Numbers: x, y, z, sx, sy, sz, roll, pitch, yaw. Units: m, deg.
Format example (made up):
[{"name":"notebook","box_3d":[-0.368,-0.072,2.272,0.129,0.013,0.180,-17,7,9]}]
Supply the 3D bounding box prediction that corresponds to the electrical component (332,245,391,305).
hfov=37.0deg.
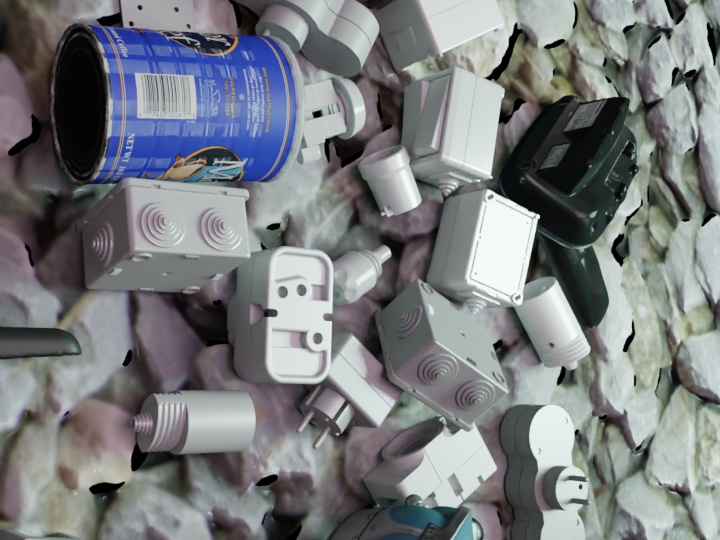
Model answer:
[{"name":"electrical component","box_3d":[0.000,0.000,0.832,0.061,0.035,0.035,-36,105,-34]}]

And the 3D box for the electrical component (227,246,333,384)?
[{"name":"electrical component","box_3d":[-0.058,0.034,0.774,0.054,0.059,0.095,6,82,-34]}]

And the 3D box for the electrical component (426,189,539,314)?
[{"name":"electrical component","box_3d":[0.097,-0.009,0.882,0.062,0.061,0.096,23,73,-31]}]

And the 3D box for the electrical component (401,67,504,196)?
[{"name":"electrical component","box_3d":[0.069,-0.109,0.873,0.061,0.062,0.096,17,76,-32]}]

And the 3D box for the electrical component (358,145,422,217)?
[{"name":"electrical component","box_3d":[0.025,-0.070,0.853,0.040,0.040,0.046,-34,110,-32]}]

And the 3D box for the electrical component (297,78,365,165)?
[{"name":"electrical component","box_3d":[-0.030,-0.119,0.817,0.055,0.048,0.066,-20,96,-27]}]

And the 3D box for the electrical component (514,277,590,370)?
[{"name":"electrical component","box_3d":[0.168,0.051,0.936,0.043,0.043,0.081,-37,107,-31]}]

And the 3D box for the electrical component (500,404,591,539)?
[{"name":"electrical component","box_3d":[0.165,0.182,0.903,0.052,0.074,0.138,-5,88,-35]}]

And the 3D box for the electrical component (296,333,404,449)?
[{"name":"electrical component","box_3d":[-0.019,0.097,0.802,0.065,0.047,0.076,48,62,-21]}]

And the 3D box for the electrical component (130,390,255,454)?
[{"name":"electrical component","box_3d":[-0.118,0.104,0.736,0.081,0.043,0.043,4,84,-34]}]

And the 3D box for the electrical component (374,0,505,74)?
[{"name":"electrical component","box_3d":[0.068,-0.210,0.881,0.096,0.062,0.061,-30,102,-33]}]

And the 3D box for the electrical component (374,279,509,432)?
[{"name":"electrical component","box_3d":[0.063,0.064,0.832,0.100,0.048,0.099,36,22,-27]}]

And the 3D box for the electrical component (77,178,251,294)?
[{"name":"electrical component","box_3d":[-0.129,-0.019,0.708,0.100,0.100,0.048,3,71,-34]}]

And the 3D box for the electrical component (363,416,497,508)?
[{"name":"electrical component","box_3d":[0.054,0.156,0.843,0.089,0.050,0.055,-35,105,-32]}]

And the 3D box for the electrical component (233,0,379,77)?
[{"name":"electrical component","box_3d":[-0.054,-0.187,0.802,0.138,0.052,0.073,34,68,-27]}]

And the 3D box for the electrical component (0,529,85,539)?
[{"name":"electrical component","box_3d":[-0.199,0.210,0.663,0.050,0.056,0.089,13,79,-33]}]
